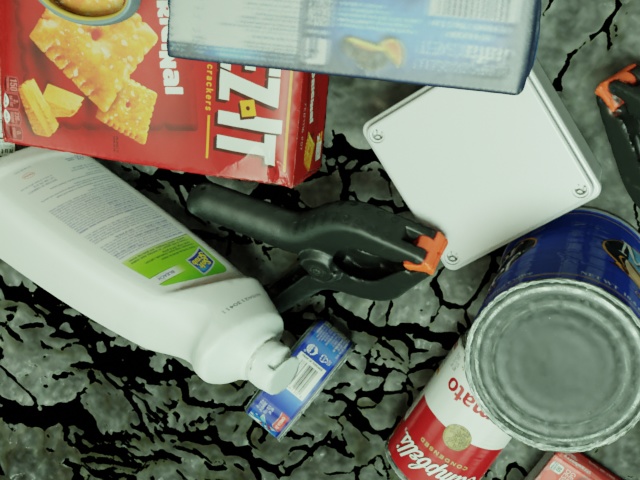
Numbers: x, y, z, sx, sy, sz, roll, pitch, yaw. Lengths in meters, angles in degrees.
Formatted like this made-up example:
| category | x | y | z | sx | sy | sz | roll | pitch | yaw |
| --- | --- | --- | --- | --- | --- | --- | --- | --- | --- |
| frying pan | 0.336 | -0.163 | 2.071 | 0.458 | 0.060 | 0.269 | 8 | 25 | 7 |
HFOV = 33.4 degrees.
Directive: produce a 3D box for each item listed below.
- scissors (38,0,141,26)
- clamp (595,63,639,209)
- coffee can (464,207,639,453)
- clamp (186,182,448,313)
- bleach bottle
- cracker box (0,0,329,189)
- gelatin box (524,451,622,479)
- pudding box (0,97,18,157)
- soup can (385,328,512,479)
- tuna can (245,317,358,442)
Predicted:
| category | x | y | z | sx | sy | sz | roll | pitch | yaw |
| --- | --- | --- | --- | --- | --- | --- | --- | --- | --- |
| scissors | -0.199 | -0.192 | 0.660 | 0.202 | 0.016 | 0.096 | 21 | 107 | 10 |
| clamp | 0.236 | -0.014 | 0.605 | 0.210 | 0.036 | 0.165 | 57 | 158 | 2 |
| coffee can | 0.148 | 0.048 | 0.634 | 0.103 | 0.140 | 0.103 | 6 | 109 | 16 |
| clamp | -0.004 | 0.001 | 0.682 | 0.172 | 0.039 | 0.120 | -10 | 138 | 39 |
| bleach bottle | -0.121 | 0.024 | 0.698 | 0.251 | 0.102 | 0.068 | 34 | 132 | 27 |
| cracker box | -0.103 | -0.132 | 0.696 | 0.214 | 0.072 | 0.164 | 10 | 110 | 15 |
| gelatin box | 0.169 | 0.192 | 0.734 | 0.073 | 0.030 | 0.089 | 34 | 115 | 5 |
| pudding box | -0.255 | -0.109 | 0.729 | 0.039 | 0.089 | 0.113 | 5 | 96 | 46 |
| soup can | 0.098 | 0.117 | 0.714 | 0.068 | 0.068 | 0.102 | 34 | 114 | 5 |
| tuna can | -0.013 | 0.095 | 0.733 | 0.034 | 0.086 | 0.086 | 39 | 115 | 4 |
